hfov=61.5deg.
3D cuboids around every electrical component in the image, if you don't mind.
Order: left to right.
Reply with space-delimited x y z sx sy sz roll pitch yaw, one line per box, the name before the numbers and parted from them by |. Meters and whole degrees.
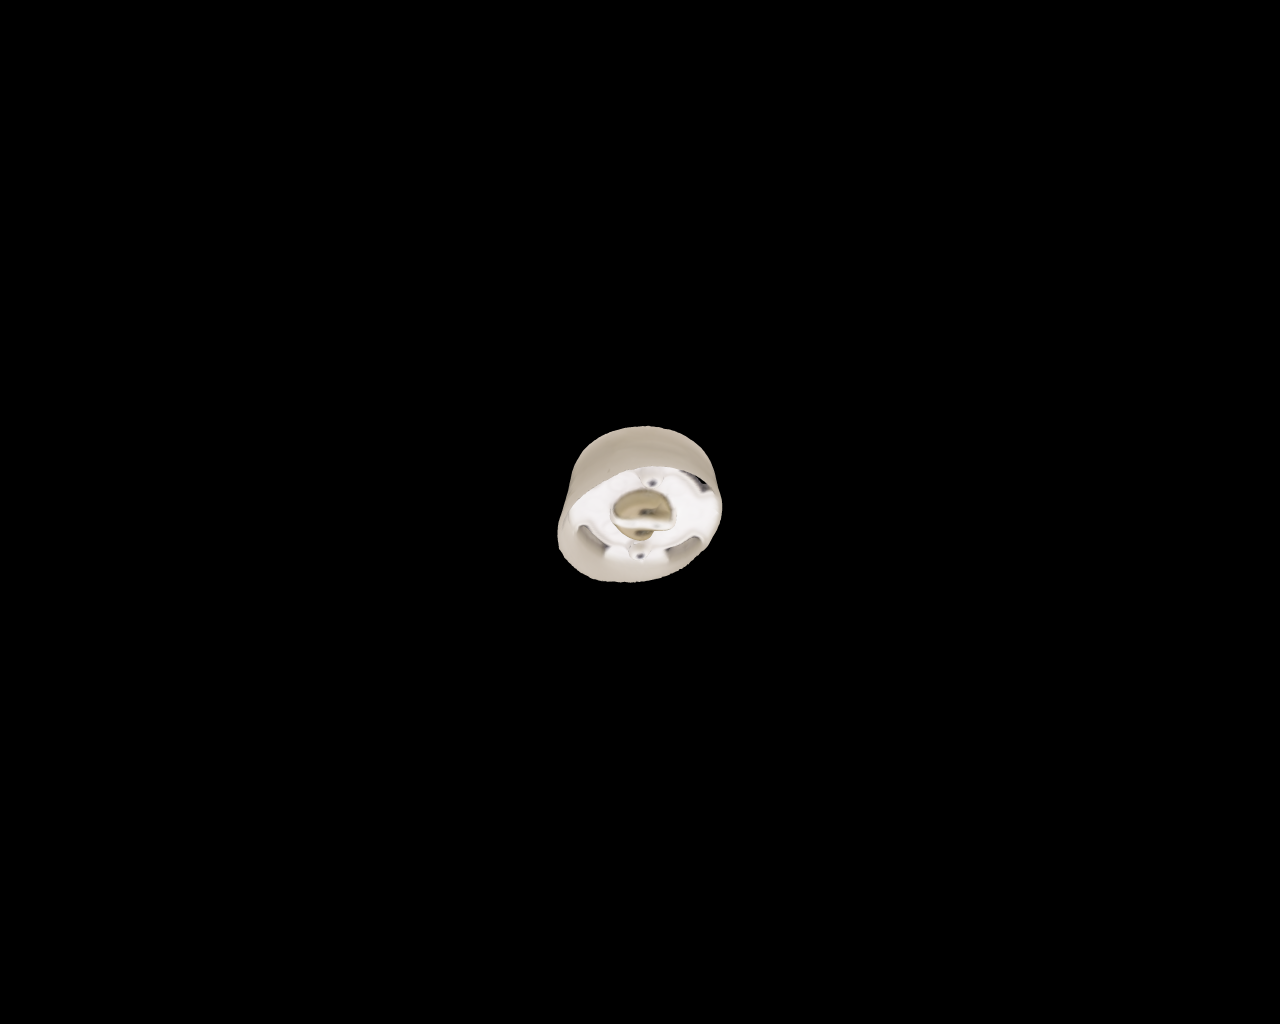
electrical component | 0.001 -0.003 0.650 0.099 0.099 0.064 0 43 0
